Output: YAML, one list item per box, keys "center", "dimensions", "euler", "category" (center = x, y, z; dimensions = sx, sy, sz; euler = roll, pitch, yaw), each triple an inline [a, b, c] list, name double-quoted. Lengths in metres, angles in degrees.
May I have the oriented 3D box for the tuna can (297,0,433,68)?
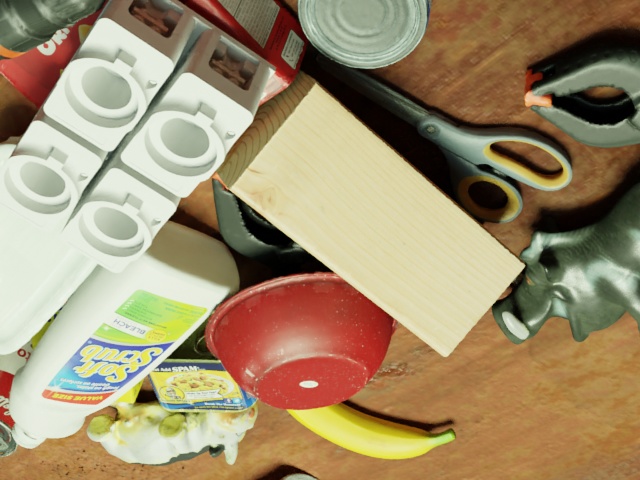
- center: [0.029, -0.153, 0.683]
  dimensions: [0.086, 0.033, 0.086]
  euler: [6, 135, 6]
  category: "tuna can"

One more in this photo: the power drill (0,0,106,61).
- center: [-0.230, -0.180, 0.604]
  dimensions: [0.185, 0.057, 0.187]
  euler: [-15, 124, 28]
  category: "power drill"

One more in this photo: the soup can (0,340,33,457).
- center: [-0.299, 0.142, 0.999]
  dimensions: [0.068, 0.102, 0.068]
  euler: [6, 135, 6]
  category: "soup can"

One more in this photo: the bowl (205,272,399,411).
- center: [-0.010, 0.092, 0.855]
  dimensions: [0.162, 0.055, 0.162]
  euler: [-6, 145, -4]
  category: "bowl"

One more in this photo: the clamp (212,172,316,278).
- center: [-0.006, 0.001, 0.841]
  dimensions: [0.165, 0.036, 0.210]
  euler: [-16, 133, 24]
  category: "clamp"

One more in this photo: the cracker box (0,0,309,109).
- center: [-0.139, -0.150, 0.696]
  dimensions: [0.164, 0.072, 0.213]
  euler: [-28, 122, 33]
  category: "cracker box"

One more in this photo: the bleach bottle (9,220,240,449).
- center: [-0.177, 0.091, 0.886]
  dimensions: [0.102, 0.068, 0.251]
  euler: [22, 123, -34]
  category: "bleach bottle"

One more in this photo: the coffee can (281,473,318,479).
- center: [-0.054, 0.317, 1.117]
  dimensions: [0.102, 0.102, 0.141]
  euler: [36, 131, -22]
  category: "coffee can"

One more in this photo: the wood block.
- center: [0.033, -0.020, 0.753]
  dimensions: [0.206, 0.090, 0.091]
  euler: [38, 95, -23]
  category: "wood block"

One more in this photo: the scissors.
- center: [0.081, -0.066, 0.770]
  dimensions: [0.201, 0.016, 0.096]
  euler: [18, 135, -4]
  category: "scissors"

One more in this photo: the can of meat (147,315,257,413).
- center: [-0.107, 0.111, 0.958]
  dimensions: [0.102, 0.057, 0.084]
  euler: [-1, 135, 13]
  category: "can of meat"

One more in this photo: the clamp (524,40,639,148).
- center: [0.223, -0.084, 0.705]
  dimensions: [0.172, 0.039, 0.120]
  euler: [2, 129, 16]
  category: "clamp"

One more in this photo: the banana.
- center: [0.025, 0.162, 0.997]
  dimensions: [0.197, 0.037, 0.070]
  euler: [23, 116, -12]
  category: "banana"

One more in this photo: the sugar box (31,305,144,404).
- center: [-0.211, 0.071, 0.949]
  dimensions: [0.093, 0.048, 0.176]
  euler: [7, 136, 6]
  category: "sugar box"
